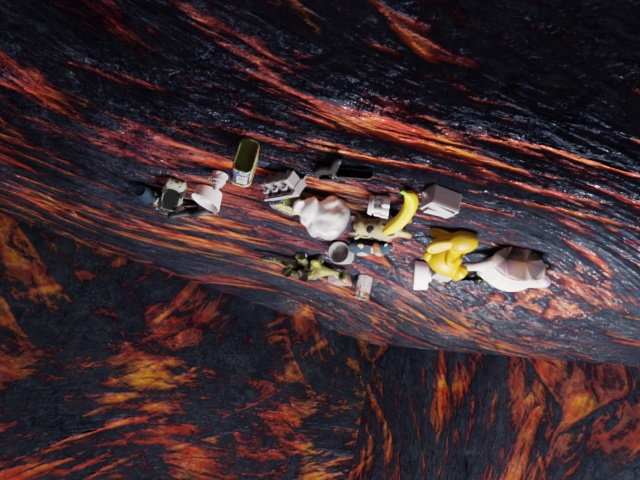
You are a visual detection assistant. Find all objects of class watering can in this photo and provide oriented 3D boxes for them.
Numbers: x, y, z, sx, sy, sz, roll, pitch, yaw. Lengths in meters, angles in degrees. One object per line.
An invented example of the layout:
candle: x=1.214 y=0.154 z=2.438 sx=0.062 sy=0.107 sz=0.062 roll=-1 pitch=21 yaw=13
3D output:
watering can: x=0.553 y=0.092 z=1.613 sx=0.348 sy=0.105 sz=0.221 roll=11 pitch=161 yaw=8

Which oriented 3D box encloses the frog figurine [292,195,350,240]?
frog figurine: x=0.005 y=-0.076 z=1.500 sx=0.158 sy=0.125 sz=0.136 roll=30 pitch=112 yaw=-28

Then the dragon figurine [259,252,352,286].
dragon figurine: x=-0.044 y=0.130 z=2.250 sx=0.412 sy=0.123 sz=0.240 roll=14 pitch=173 yaw=33
